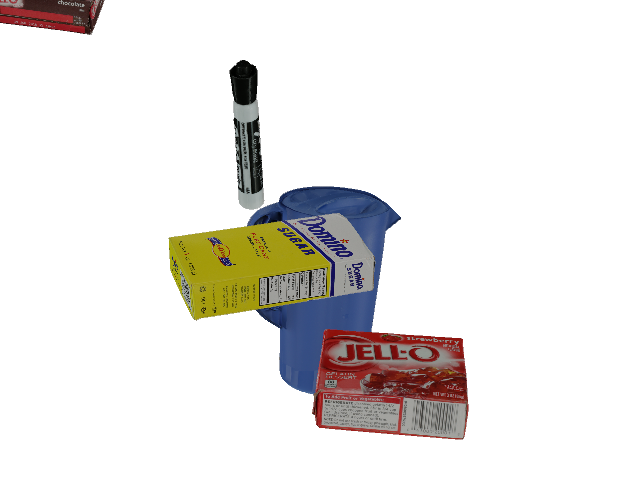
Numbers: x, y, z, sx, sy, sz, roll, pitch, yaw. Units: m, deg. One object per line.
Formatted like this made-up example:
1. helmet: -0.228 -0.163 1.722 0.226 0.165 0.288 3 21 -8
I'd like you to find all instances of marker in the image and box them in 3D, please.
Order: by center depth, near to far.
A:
1. marker: -0.051 -0.073 0.746 0.020 0.121 0.020 0 43 0

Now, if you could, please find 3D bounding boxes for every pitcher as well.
1. pitcher: -0.001 0.061 1.305 0.149 0.243 0.144 14 21 27

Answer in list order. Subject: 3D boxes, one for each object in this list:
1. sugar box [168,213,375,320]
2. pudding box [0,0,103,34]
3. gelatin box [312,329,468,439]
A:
1. sugar box: -0.046 0.021 1.003 0.176 0.048 0.093 -11 33 -16
2. pudding box: -0.230 -0.221 0.913 0.090 0.039 0.113 7 36 -5
3. gelatin box: 0.042 0.084 0.642 0.089 0.030 0.073 4 25 3
